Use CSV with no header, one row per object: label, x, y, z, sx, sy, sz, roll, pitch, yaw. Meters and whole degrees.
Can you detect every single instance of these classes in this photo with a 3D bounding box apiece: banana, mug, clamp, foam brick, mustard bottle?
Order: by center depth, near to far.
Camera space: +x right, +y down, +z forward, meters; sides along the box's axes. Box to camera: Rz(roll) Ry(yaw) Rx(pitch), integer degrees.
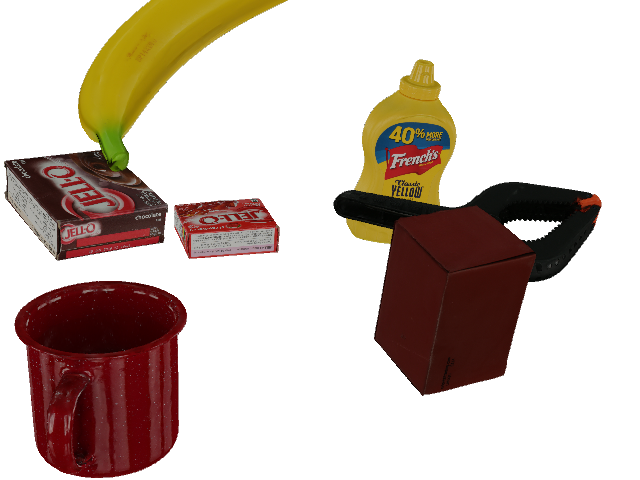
foam brick,0.065,0.029,0.537,0.052,0.078,0.051,-9,37,-26
banana,-0.065,-0.109,0.566,0.070,0.197,0.037,31,-28,20
mug,-0.122,0.083,0.589,0.093,0.081,0.117,4,23,5
clamp,0.130,0.009,0.843,0.210,0.164,0.036,-10,-38,-9
mustard bottle,0.089,-0.092,1.097,0.096,0.192,0.058,3,26,-14

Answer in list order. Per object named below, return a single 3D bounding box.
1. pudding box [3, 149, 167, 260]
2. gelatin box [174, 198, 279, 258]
pudding box,-0.185,-0.030,0.832,0.089,0.039,0.114,-10,31,-35
gelatin box,-0.090,-0.013,1.022,0.089,0.030,0.073,-5,25,-16
